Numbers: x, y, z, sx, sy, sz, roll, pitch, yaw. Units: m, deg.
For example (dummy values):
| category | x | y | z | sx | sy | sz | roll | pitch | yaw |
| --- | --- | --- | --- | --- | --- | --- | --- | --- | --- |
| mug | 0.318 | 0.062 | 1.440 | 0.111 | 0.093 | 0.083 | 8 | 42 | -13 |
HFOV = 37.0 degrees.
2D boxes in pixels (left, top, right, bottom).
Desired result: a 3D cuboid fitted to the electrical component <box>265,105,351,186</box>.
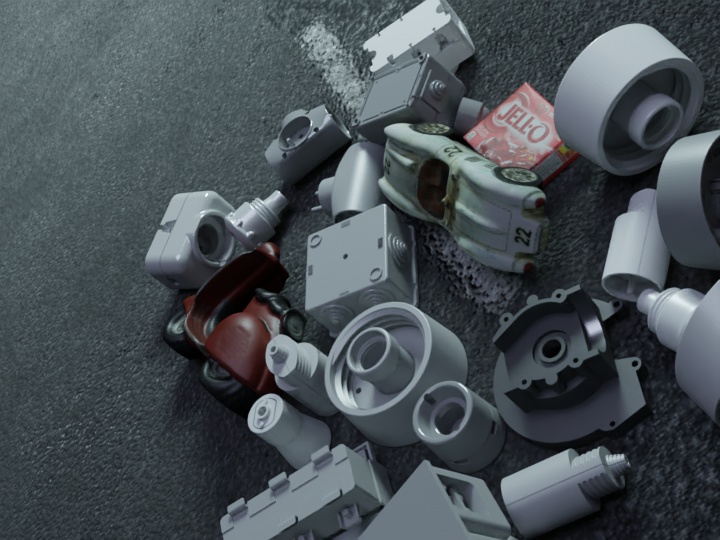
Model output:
| category | x | y | z | sx | sy | sz | roll | pitch | yaw |
| --- | --- | --- | --- | --- | --- | --- | --- | --- | --- |
| electrical component | -0.057 | -0.134 | 1.077 | 0.077 | 0.044 | 0.079 | -37 | 42 | 11 |

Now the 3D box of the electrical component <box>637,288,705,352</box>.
| category | x | y | z | sx | sy | sz | roll | pitch | yaw |
| --- | --- | --- | --- | --- | --- | --- | --- | --- | --- |
| electrical component | 0.215 | 0.032 | 0.725 | 0.043 | 0.043 | 0.062 | -51 | 41 | -4 |

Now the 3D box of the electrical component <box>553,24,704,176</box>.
| category | x | y | z | sx | sy | sz | roll | pitch | yaw |
| --- | --- | --- | --- | --- | --- | --- | --- | --- | --- |
| electrical component | 0.207 | -0.121 | 0.804 | 0.108 | 0.108 | 0.060 | -44 | 48 | 5 |

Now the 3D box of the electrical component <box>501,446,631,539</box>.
| category | x | y | z | sx | sy | sz | roll | pitch | yaw |
| --- | --- | --- | --- | --- | --- | --- | --- | --- | --- |
| electrical component | 0.139 | 0.141 | 0.706 | 0.081 | 0.043 | 0.043 | -29 | 45 | 20 |

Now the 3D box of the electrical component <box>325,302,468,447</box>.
| category | x | y | z | sx | sy | sz | roll | pitch | yaw |
| --- | --- | --- | --- | --- | --- | --- | --- | --- | --- |
| electrical component | 0.022 | 0.076 | 0.839 | 0.108 | 0.060 | 0.108 | -22 | 48 | 26 |

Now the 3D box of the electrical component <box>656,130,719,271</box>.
| category | x | y | z | sx | sy | sz | roll | pitch | yaw |
| --- | --- | --- | --- | --- | --- | --- | --- | --- | --- |
| electrical component | 0.246 | -0.046 | 0.721 | 0.064 | 0.099 | 0.099 | 1 | 60 | 47 |

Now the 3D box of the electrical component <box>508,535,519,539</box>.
| category | x | y | z | sx | sy | sz | roll | pitch | yaw |
| --- | --- | --- | --- | --- | --- | --- | --- | --- | --- |
| electrical component | 0.099 | 0.194 | 0.703 | 0.046 | 0.040 | 0.040 | 20 | 73 | 53 |

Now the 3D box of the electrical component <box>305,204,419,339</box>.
| category | x | y | z | sx | sy | sz | roll | pitch | yaw |
| --- | --- | --- | --- | --- | --- | --- | --- | --- | --- |
| electrical component | 0.000 | 0.000 | 0.924 | 0.100 | 0.048 | 0.099 | -22 | 48 | 26 |

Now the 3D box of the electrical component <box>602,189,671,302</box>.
| category | x | y | z | sx | sy | sz | roll | pitch | yaw |
| --- | --- | --- | --- | --- | --- | --- | --- | --- | --- |
| electrical component | 0.204 | -0.022 | 0.775 | 0.043 | 0.043 | 0.081 | -3 | 58 | 39 |

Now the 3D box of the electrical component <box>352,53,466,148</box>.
| category | x | y | z | sx | sy | sz | roll | pitch | yaw |
| --- | --- | --- | --- | --- | --- | --- | --- | --- | --- |
| electrical component | 0.051 | -0.147 | 0.972 | 0.096 | 0.061 | 0.061 | -12 | 50 | 51 |

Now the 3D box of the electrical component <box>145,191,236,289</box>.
| category | x | y | z | sx | sy | sz | roll | pitch | yaw |
| --- | --- | --- | --- | --- | --- | --- | --- | --- | --- |
| electrical component | -0.165 | -0.030 | 1.081 | 0.059 | 0.054 | 0.095 | -2 | 59 | 39 |

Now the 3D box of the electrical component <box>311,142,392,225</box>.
| category | x | y | z | sx | sy | sz | roll | pitch | yaw |
| --- | --- | --- | --- | --- | --- | --- | --- | --- | --- |
| electrical component | -0.011 | -0.070 | 0.991 | 0.079 | 0.043 | 0.077 | -12 | 52 | 34 |

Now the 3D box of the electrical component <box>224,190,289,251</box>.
| category | x | y | z | sx | sy | sz | roll | pitch | yaw |
| --- | --- | --- | --- | --- | --- | --- | --- | --- | --- |
| electrical component | -0.098 | -0.051 | 1.049 | 0.062 | 0.048 | 0.048 | -44 | 41 | -6 |

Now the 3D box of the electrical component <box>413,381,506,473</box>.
| category | x | y | z | sx | sy | sz | roll | pitch | yaw |
| --- | --- | --- | --- | --- | --- | --- | --- | --- | --- |
| electrical component | 0.071 | 0.112 | 0.781 | 0.055 | 0.047 | 0.055 | -22 | 48 | 26 |

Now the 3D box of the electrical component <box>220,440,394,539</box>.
| category | x | y | z | sx | sy | sz | roll | pitch | yaw |
| --- | --- | --- | --- | --- | --- | --- | --- | --- | --- |
| electrical component | -0.040 | 0.185 | 0.807 | 0.121 | 0.063 | 0.078 | -34 | 43 | 15 |

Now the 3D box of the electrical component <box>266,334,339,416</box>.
| category | x | y | z | sx | sy | sz | roll | pitch | yaw |
| --- | --- | --- | --- | --- | --- | --- | --- | --- | --- |
| electrical component | -0.046 | 0.083 | 0.876 | 0.043 | 0.081 | 0.043 | -22 | 48 | 26 |

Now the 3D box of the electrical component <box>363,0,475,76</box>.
| category | x | y | z | sx | sy | sz | roll | pitch | yaw |
| --- | --- | --- | --- | --- | --- | --- | --- | --- | --- |
| electrical component | 0.058 | -0.209 | 1.029 | 0.089 | 0.056 | 0.050 | -31 | 44 | 18 |

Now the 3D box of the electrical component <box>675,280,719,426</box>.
| category | x | y | z | sx | sy | sz | roll | pitch | yaw |
| --- | --- | --- | --- | --- | --- | --- | --- | --- | --- |
| electrical component | 0.240 | 0.048 | 0.653 | 0.099 | 0.099 | 0.064 | -39 | 48 | 10 |

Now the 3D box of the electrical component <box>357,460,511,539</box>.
| category | x | y | z | sx | sy | sz | roll | pitch | yaw |
| --- | --- | --- | --- | --- | --- | --- | --- | --- | --- |
| electrical component | 0.029 | 0.229 | 0.687 | 0.186 | 0.060 | 0.105 | -53 | 39 | 20 |

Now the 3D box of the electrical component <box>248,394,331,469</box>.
| category | x | y | z | sx | sy | sz | roll | pitch | yaw |
| --- | --- | --- | --- | --- | --- | --- | --- | --- | --- |
| electrical component | -0.059 | 0.128 | 0.864 | 0.044 | 0.065 | 0.044 | -22 | 46 | 25 |
